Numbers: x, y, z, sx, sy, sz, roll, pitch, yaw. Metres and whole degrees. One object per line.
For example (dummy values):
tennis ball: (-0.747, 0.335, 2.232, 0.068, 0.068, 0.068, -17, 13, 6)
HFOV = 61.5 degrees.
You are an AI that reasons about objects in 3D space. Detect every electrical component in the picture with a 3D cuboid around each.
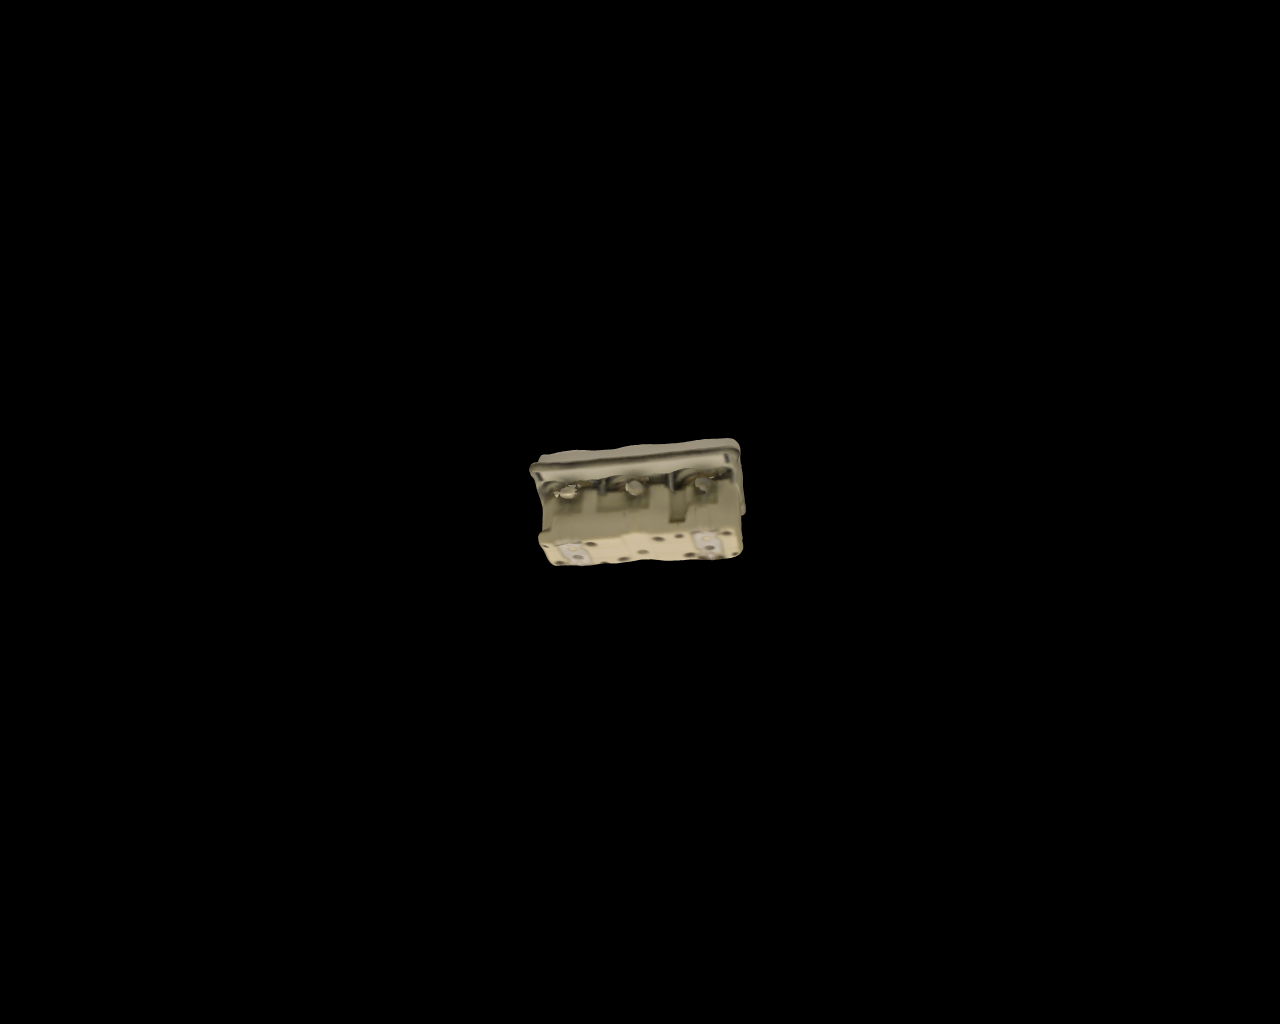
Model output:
electrical component: (0.001, -0.003, 0.650, 0.121, 0.063, 0.078, -4, -28, 7)
